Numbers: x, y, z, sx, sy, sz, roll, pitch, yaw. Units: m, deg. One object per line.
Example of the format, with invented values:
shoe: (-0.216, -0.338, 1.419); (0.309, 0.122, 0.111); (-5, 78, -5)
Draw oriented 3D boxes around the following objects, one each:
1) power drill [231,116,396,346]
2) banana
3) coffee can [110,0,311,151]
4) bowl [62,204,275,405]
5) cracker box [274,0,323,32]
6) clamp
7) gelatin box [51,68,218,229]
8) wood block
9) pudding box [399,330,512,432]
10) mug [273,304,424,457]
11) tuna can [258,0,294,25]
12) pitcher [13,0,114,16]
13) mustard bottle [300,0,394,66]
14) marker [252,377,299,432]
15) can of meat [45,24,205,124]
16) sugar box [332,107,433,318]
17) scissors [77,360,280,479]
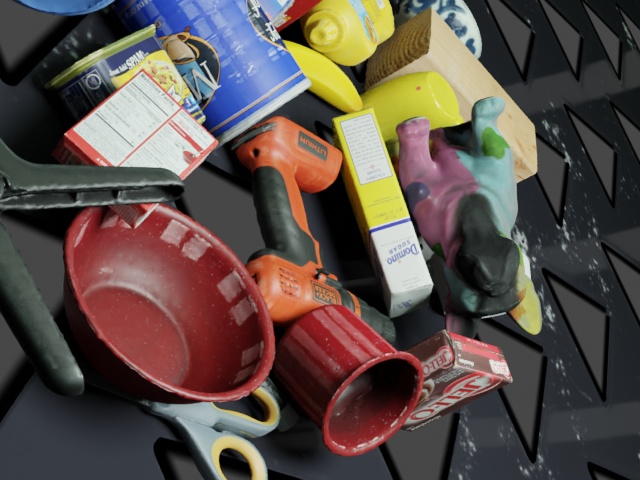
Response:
power drill: (-0.006, 0.001, 0.902); (0.184, 0.057, 0.187); (27, 44, -48)
banana: (-0.023, -0.156, 1.019); (0.197, 0.037, 0.069); (-8, 88, -56)
coffee can: (-0.087, -0.157, 0.861); (0.140, 0.103, 0.102); (57, 32, -8)
bowl: (-0.109, 0.050, 0.700); (0.162, 0.055, 0.162); (31, 34, -24)
cracker box: (-0.010, -0.333, 1.047); (0.072, 0.164, 0.213); (31, 43, -38)
clamp: (-0.192, -0.012, 0.605); (0.209, 0.036, 0.164); (24, 52, -15)
gelatin box: (-0.121, -0.062, 0.711); (0.073, 0.030, 0.089); (43, 48, -5)
wood block: (0.151, -0.150, 1.209); (0.206, 0.091, 0.090); (41, 37, -29)
pudding box: (0.090, 0.120, 0.895); (0.089, 0.114, 0.039); (21, 47, -47)
mug: (0.026, 0.102, 0.814); (0.117, 0.093, 0.082); (3, 27, -41)
tuna can: (-0.064, -0.200, 0.944); (0.033, 0.086, 0.086); (49, 34, -18)
pitcher: (-0.180, -0.286, 0.810); (0.149, 0.145, 0.243); (7, 58, -11)
mustard bottle: (0.023, -0.228, 1.093); (0.096, 0.058, 0.191); (57, 24, -11)
marker: (-0.058, 0.092, 0.793); (0.121, 0.020, 0.020); (54, 33, -14)
can of meat: (-0.139, -0.102, 0.789); (0.084, 0.058, 0.102); (58, 33, -10)
sugar box: (0.055, -0.023, 0.985); (0.093, 0.048, 0.176); (80, -5, -73)
scissors: (-0.100, 0.126, 0.711); (0.201, 0.016, 0.096); (12, 61, -45)
